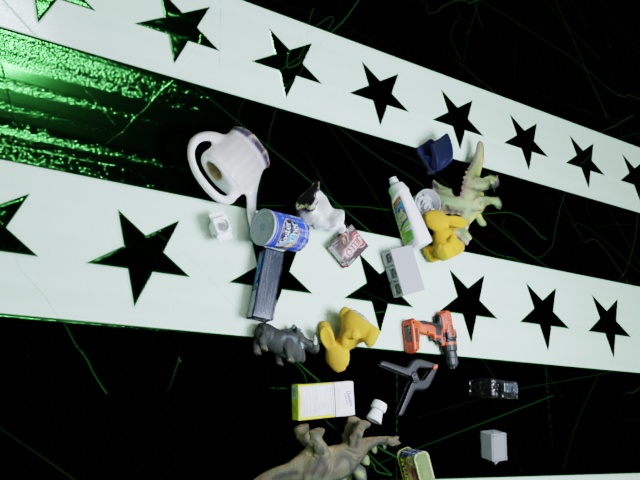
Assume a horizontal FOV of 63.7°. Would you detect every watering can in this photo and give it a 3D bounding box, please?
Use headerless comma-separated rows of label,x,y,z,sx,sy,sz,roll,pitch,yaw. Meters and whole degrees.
watering can,-0.228,-0.179,1.481,0.343,0.103,0.228,51,57,-20

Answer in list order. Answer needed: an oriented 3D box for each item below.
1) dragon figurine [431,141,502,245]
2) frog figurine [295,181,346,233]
dragon figurine,0.514,-0.176,1.862,0.243,0.120,0.416,2,71,-19
frog figurine,0.005,-0.079,1.563,0.157,0.122,0.141,46,19,-34
